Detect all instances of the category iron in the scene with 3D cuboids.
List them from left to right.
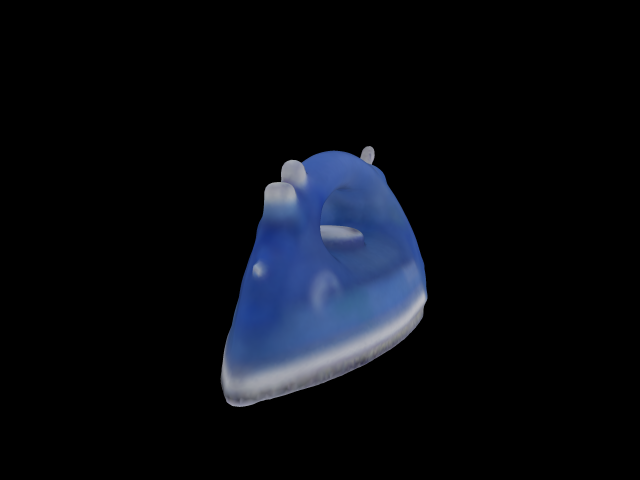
[{"bbox_3d":[0.004,0.001,0.400,0.118,0.141,0.259,2,7,20],"label":"iron"}]
